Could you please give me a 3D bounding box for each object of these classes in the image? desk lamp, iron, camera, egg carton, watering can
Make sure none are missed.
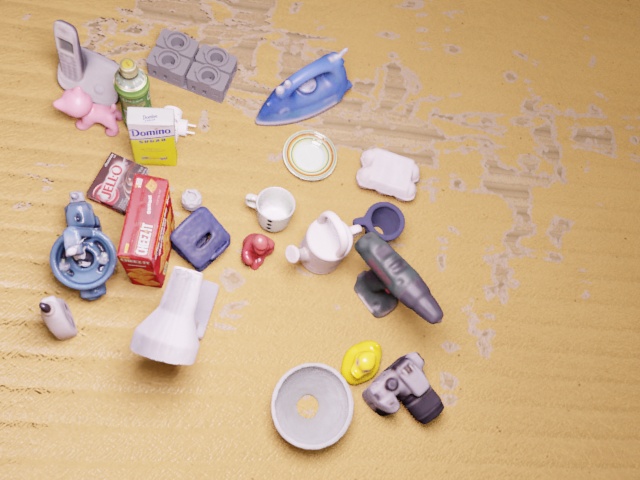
[{"bbox_3d":[-0.271,0.143,1.095,0.118,0.213,0.203,17,69,-6],"label":"desk lamp"},{"bbox_3d":[-0.039,-0.364,1.349,0.259,0.141,0.118,-34,81,-20],"label":"iron"},{"bbox_3d":[0.185,0.323,1.192,0.143,0.100,0.137,-37,82,-20],"label":"camera"},{"bbox_3d":[0.162,-0.155,1.361,0.150,0.069,0.107,17,70,-6],"label":"egg carton"},{"bbox_3d":[0.012,0.006,1.210,0.101,0.194,0.173,43,69,4],"label":"watering can"}]

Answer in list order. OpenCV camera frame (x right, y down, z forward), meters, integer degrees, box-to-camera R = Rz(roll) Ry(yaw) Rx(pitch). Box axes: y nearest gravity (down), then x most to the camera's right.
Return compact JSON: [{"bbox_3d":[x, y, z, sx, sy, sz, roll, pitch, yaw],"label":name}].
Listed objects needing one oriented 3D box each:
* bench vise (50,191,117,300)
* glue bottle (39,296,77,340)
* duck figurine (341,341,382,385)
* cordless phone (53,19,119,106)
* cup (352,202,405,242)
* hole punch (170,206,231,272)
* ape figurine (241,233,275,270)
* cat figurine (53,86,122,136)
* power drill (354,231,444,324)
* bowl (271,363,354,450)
[{"bbox_3d":[-0.472,-0.001,1.097,0.122,0.219,0.207,-28,79,-18],"label":"bench vise"},{"bbox_3d":[-0.497,0.138,1.071,0.037,0.173,0.078,-20,77,-17],"label":"glue bottle"},{"bbox_3d":[0.094,0.254,1.204,0.077,0.086,0.105,43,69,4],"label":"duck figurine"},{"bbox_3d":[-0.500,-0.383,1.236,0.147,0.185,0.094,21,69,-4],"label":"cordless phone"},{"bbox_3d":[0.124,-0.029,1.298,0.118,0.095,0.091,-2,72,-12],"label":"cup"},{"bbox_3d":[-0.250,-0.002,1.213,0.101,0.091,0.109,42,69,4],"label":"hole punch"},{"bbox_3d":[-0.133,0.015,1.232,0.078,0.092,0.076,-14,75,-16],"label":"ape figurine"},{"bbox_3d":[-0.501,-0.288,1.240,0.128,0.117,0.067,8,71,-9],"label":"cat figurine"},{"bbox_3d":[0.149,0.096,1.202,0.076,0.208,0.229,-36,82,-20],"label":"power drill"},{"bbox_3d":[-0.020,0.336,1.159,0.167,0.074,0.167,4,71,-11],"label":"bowl"}]
